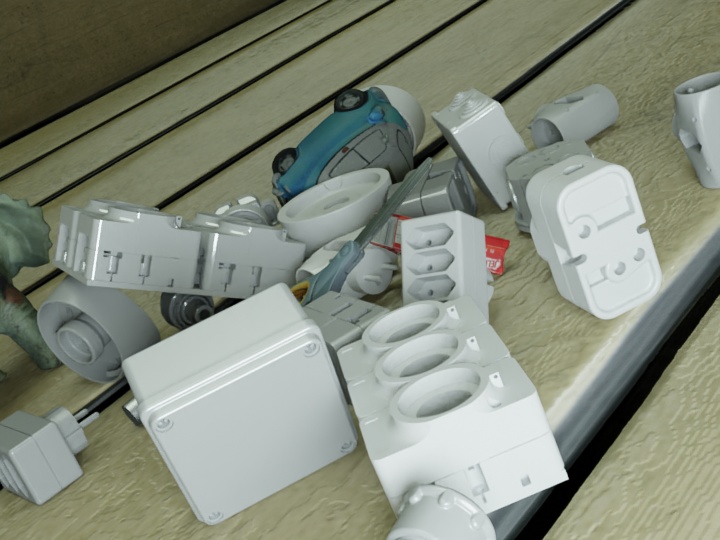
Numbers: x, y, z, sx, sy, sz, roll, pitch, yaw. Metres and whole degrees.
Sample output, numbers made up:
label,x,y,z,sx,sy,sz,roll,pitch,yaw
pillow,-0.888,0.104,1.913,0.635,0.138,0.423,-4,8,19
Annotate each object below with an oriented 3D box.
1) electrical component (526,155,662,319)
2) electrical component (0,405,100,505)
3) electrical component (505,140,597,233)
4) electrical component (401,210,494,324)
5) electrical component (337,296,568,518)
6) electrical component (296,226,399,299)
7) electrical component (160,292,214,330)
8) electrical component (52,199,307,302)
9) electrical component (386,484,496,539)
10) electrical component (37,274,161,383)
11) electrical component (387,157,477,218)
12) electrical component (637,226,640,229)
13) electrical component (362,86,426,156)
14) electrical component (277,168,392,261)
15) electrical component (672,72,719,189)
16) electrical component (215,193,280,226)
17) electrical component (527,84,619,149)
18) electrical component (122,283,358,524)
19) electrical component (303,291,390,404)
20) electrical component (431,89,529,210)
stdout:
label,x,y,z,sx,sy,sz,roll,pitch,yaw
electrical component,0.148,-0.023,0.696,0.054,0.095,0.059,-26,20,-9
electrical component,-0.227,0.125,0.789,0.077,0.047,0.066,-36,23,-33
electrical component,0.158,-0.067,0.865,0.080,0.051,0.080,-20,20,7
electrical component,0.068,0.009,0.746,0.047,0.083,0.076,-9,-15,33
electrical component,0.044,0.074,0.606,0.089,0.061,0.150,-23,19,-1
electrical component,0.000,0.000,0.875,0.077,0.043,0.079,-34,22,-29
electrical component,-0.149,0.034,0.949,0.043,0.043,0.062,-31,23,-22
electrical component,-0.152,-0.018,0.915,0.186,0.060,0.105,6,6,-31
electrical component,0.031,0.133,0.495,0.048,0.048,0.062,-6,32,39
electrical component,-0.224,0.047,0.922,0.099,0.099,0.064,-7,32,38
electrical component,0.062,-0.055,0.935,0.059,0.053,0.095,-16,21,19
electrical component,0.166,-0.040,0.780,0.057,0.058,0.078,-14,21,31
electrical component,0.020,-0.149,1.168,0.099,0.099,0.064,-16,27,17
electrical component,-0.014,-0.042,0.973,0.108,0.060,0.108,-20,20,7
electrical component,0.265,-0.110,0.824,0.043,0.077,0.079,-23,19,-1
electrical component,-0.119,-0.042,1.096,0.078,0.058,0.057,-23,17,-1
electrical component,0.195,-0.143,1.036,0.077,0.043,0.079,-32,21,-26
electrical component,-0.068,0.080,0.633,0.109,0.108,0.056,-27,43,-10
electrical component,-0.015,0.054,0.739,0.056,0.050,0.089,-31,21,-22
electrical component,0.114,-0.111,0.961,0.048,0.099,0.099,-35,19,3
